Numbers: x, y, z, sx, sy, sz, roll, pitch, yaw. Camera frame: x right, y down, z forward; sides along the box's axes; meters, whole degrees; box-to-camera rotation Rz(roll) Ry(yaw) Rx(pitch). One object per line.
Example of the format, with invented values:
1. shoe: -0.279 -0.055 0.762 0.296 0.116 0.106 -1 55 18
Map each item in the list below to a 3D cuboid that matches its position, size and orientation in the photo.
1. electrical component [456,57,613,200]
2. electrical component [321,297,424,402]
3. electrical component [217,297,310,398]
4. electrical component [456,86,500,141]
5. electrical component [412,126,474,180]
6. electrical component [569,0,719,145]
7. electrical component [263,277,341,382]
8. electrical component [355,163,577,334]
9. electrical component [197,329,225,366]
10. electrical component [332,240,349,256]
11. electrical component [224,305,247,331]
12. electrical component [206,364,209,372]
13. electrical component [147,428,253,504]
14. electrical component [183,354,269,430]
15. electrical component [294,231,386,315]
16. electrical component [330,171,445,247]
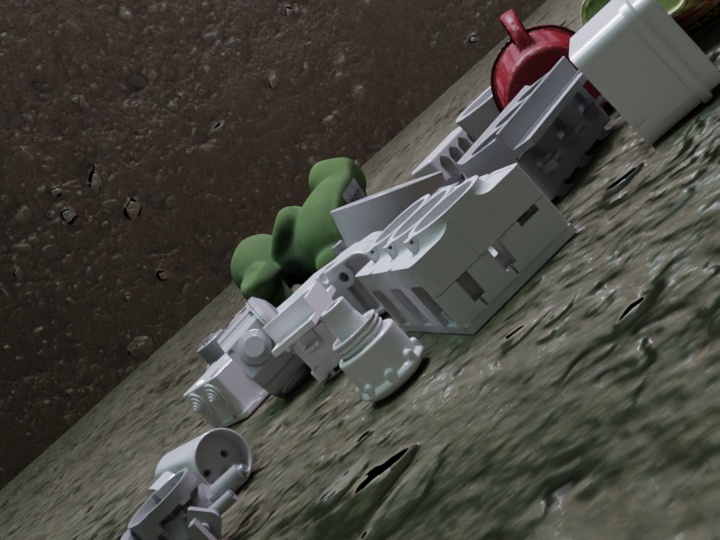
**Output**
1. electrical component: 0.129 -0.092 0.769 0.079 0.063 0.121 -35 10 47
2. electrical component: 0.004 0.044 0.639 0.048 0.062 0.048 -42 7 6
3. electrical component: -0.074 0.064 0.885 0.051 0.080 0.080 -47 7 -1
4. electrical component: 0.153 -0.157 1.045 0.108 0.060 0.108 -41 7 6
5. electrical component: 0.091 -0.107 1.143 0.083 0.047 0.076 -47 8 -33
6. electrical component: 0.180 -0.135 0.684 0.057 0.078 0.113 -42 6 21
7. electrical component: -0.033 0.047 0.821 0.042 0.063 0.081 -41 6 19
8. electrical component: 0.058 -0.013 0.683 0.089 0.061 0.150 -44 7 -11
9. electrical component: -0.135 0.093 1.102 0.044 0.065 0.044 -41 7 6
10. electrical component: 0.000 0.000 0.933 0.035 0.061 0.035 -42 7 6
11. electrical component: -0.107 0.061 1.162 0.061 0.061 0.096 -45 7 -22
12. electrical component: -0.148 0.109 1.186 0.040 0.040 0.078 -42 6 1
13. electrical component: -0.121 0.152 0.750 0.079 0.044 0.077 -47 8 -36
14. electrical component: -0.109 0.098 1.000 0.099 0.048 0.100 -46 8 -33
15. electrical component: -0.004 0.014 0.883 0.095 0.053 0.059 -34 6 32
16. electrical component: 0.034 -0.043 0.976 0.108 0.060 0.108 -20 5 2
